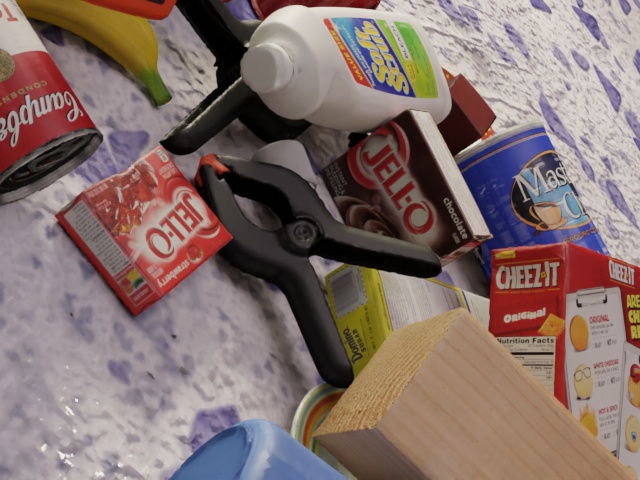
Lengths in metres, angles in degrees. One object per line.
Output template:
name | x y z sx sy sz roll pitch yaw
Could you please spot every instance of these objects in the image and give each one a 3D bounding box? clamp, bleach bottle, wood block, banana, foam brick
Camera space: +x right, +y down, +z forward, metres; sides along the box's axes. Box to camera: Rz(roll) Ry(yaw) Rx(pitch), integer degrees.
clamp | -0.055 -0.111 0.748 0.209 0.036 0.164 25 53 -54
clamp | -0.005 0.001 0.689 0.171 0.039 0.120 48 53 7
bleach bottle | 0.018 -0.119 0.780 0.250 0.068 0.102 -21 90 -63
wood block | 0.109 0.146 0.613 0.206 0.091 0.090 44 64 -7
banana | -0.166 -0.141 0.649 0.197 0.037 0.069 15 48 -46
foam brick | 0.103 -0.098 0.924 0.051 0.078 0.053 52 32 -7

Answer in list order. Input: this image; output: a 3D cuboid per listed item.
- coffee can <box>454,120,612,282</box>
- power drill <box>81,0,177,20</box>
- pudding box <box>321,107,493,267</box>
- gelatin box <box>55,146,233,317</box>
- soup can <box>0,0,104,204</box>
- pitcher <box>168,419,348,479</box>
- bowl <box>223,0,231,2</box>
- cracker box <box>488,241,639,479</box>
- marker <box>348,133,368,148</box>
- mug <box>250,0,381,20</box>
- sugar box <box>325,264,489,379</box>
coffee can | 0.174 -0.017 0.910 0.102 0.103 0.140 -13 75 -56
power drill | -0.175 -0.190 0.589 0.188 0.057 0.184 33 18 23
pudding box | 0.064 -0.028 0.796 0.039 0.090 0.113 -8 67 -56
gelatin box | -0.099 -0.008 0.621 0.073 0.030 0.089 52 32 -4
soup can | -0.169 -0.079 0.559 0.102 0.069 0.068 57 32 3
pitcher | 0.025 0.194 0.518 0.242 0.149 0.145 43 66 -13
bowl | -0.103 -0.267 0.833 0.162 0.055 0.162 33 38 -30
cracker box | 0.187 0.121 0.767 0.163 0.072 0.213 15 74 -46
marker | 0.068 -0.049 0.887 0.121 0.020 0.020 42 34 -20
mug | 0.008 -0.210 0.898 0.117 0.082 0.093 12 52 -47
sugar box | 0.083 0.076 0.769 0.176 0.048 0.093 24 45 -44
